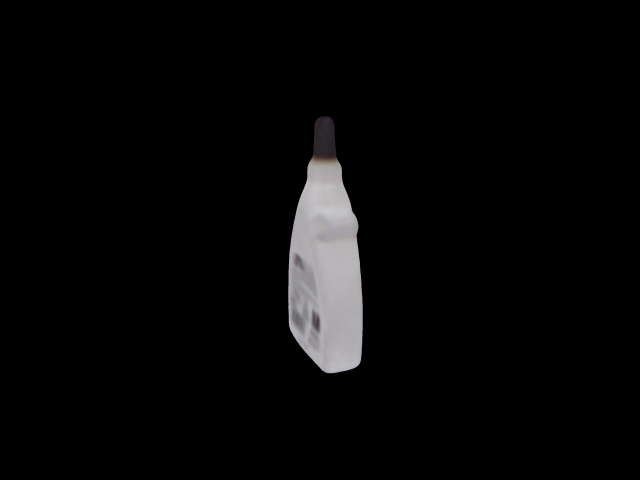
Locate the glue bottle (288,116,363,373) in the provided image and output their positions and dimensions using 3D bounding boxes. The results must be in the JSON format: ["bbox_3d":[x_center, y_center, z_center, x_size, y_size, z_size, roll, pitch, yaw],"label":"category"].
[{"bbox_3d":[0.004,0.001,0.400,0.037,0.173,0.078,-9,24,-22],"label":"glue bottle"}]
